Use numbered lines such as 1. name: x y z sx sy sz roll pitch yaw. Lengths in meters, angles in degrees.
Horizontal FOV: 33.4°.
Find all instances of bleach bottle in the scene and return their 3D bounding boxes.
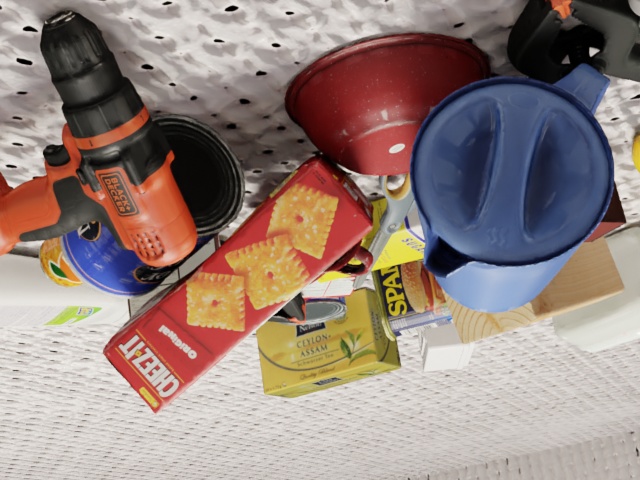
1. bleach bottle: -0.279 0.056 1.070 0.250 0.068 0.103 8 155 -43

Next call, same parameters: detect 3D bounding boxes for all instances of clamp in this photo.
1. clamp: -0.091 0.055 1.144 0.120 0.039 0.171 -15 144 40
2. clamp: 0.183 -0.131 0.789 0.165 0.036 0.209 -19 157 23

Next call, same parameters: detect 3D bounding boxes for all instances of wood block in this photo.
1. wood block: 0.221 0.039 1.106 0.090 0.091 0.205 -26 169 39

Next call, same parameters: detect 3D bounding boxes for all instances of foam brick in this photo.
1. foam brick: 0.241 -0.042 0.993 0.052 0.078 0.051 1 157 -29

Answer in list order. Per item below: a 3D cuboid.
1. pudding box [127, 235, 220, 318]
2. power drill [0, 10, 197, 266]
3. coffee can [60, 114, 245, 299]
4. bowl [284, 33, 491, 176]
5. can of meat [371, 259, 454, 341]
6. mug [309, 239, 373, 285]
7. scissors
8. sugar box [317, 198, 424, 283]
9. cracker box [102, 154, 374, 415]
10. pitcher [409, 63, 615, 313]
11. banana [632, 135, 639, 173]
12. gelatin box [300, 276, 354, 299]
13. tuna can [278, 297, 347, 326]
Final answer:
1. pudding box: -0.136 0.035 0.995 0.090 0.113 0.039 -8 163 0
2. power drill: -0.192 -0.057 0.734 0.188 0.057 0.184 -6 120 29
3. coffee can: -0.137 -0.024 0.854 0.102 0.103 0.141 5 156 -32
4. bowl: 0.056 -0.093 0.817 0.162 0.055 0.162 -7 159 -3
5. can of meat: 0.104 0.048 1.144 0.084 0.102 0.057 -15 160 11
6. mug: -0.006 0.001 0.980 0.117 0.093 0.082 24 156 -11
7. scissors: 0.084 -0.025 0.985 0.096 0.016 0.202 -13 144 -15
8. sugar box: 0.069 -0.006 1.063 0.176 0.048 0.093 -12 159 13
9. cracker box: -0.057 0.025 0.840 0.214 0.072 0.164 -40 -176 7
10. pitcher: 0.144 -0.026 0.809 0.149 0.145 0.243 -8 165 4
11. banana: 0.356 -0.071 1.025 0.197 0.037 0.070 3 141 -32
12. gelatin box: 0.006 0.036 1.176 0.073 0.030 0.089 -3 158 -12
13. tuna can: -0.013 0.072 1.256 0.086 0.034 0.086 -7 160 -3
